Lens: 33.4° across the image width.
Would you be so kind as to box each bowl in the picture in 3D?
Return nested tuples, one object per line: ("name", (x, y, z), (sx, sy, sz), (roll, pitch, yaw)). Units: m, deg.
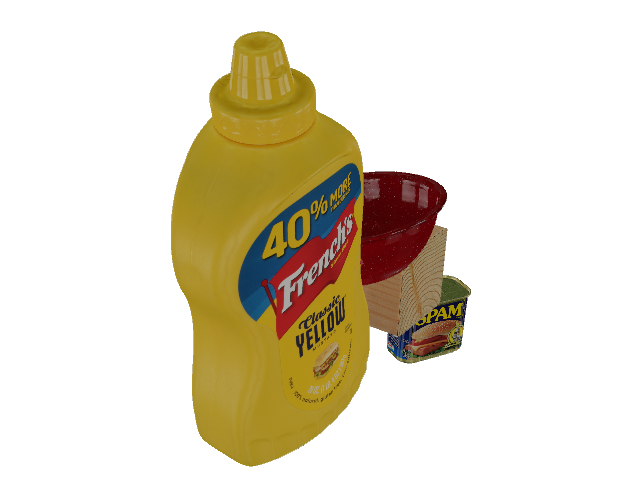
("bowl", (0.027, -0.005, 0.882), (0.162, 0.055, 0.162), (-9, 22, 3))

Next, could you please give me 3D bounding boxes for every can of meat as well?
("can of meat", (0.133, 0.099, 1.336), (0.101, 0.084, 0.057), (-11, 30, -26))

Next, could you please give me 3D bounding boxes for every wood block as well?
("wood block", (0.016, 0.013, 1.105), (0.206, 0.091, 0.090), (19, 31, 29))

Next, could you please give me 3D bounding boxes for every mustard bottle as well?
("mustard bottle", (-0.019, 0.001, 0.452), (0.058, 0.192, 0.096), (26, 47, 32))

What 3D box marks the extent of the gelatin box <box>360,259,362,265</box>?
("gelatin box", (-0.025, -0.004, 0.682), (0.089, 0.030, 0.073), (31, 3, -33))
